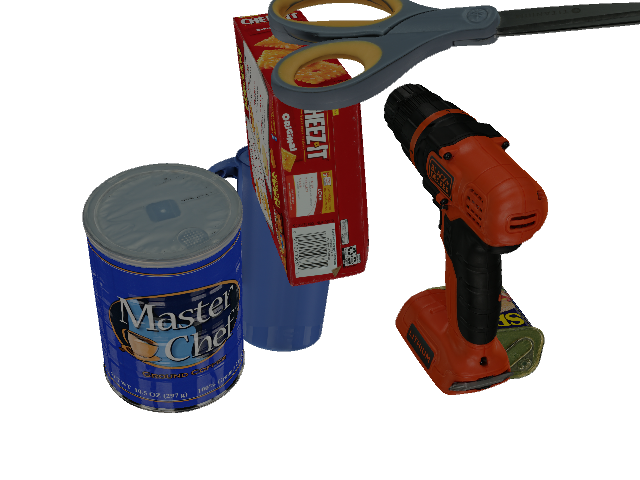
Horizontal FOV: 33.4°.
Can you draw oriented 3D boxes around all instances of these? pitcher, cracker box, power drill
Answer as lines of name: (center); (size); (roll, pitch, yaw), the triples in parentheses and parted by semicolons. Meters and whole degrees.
pitcher: (-0.053, 0.007, 1.297); (0.149, 0.243, 0.144); (17, 25, 28)
cracker box: (-0.019, -0.086, 0.895); (0.072, 0.164, 0.214); (-9, 28, -8)
power drill: (0.090, -0.001, 0.753); (0.057, 0.188, 0.184); (-12, 34, -15)

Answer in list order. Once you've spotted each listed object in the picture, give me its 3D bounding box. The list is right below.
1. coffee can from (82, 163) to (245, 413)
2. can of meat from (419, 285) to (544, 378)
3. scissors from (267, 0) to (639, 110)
coffee can: (-0.103, 0.033, 0.730); (0.103, 0.140, 0.103); (1, 40, -1)
can of meat: (0.142, 0.084, 0.991); (0.102, 0.057, 0.084); (-4, 32, -15)
scissors: (0.063, -0.090, 0.505); (0.202, 0.096, 0.016); (10, -38, 20)
